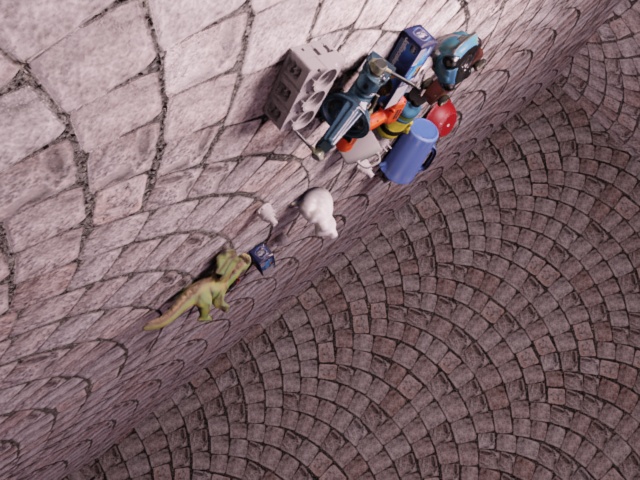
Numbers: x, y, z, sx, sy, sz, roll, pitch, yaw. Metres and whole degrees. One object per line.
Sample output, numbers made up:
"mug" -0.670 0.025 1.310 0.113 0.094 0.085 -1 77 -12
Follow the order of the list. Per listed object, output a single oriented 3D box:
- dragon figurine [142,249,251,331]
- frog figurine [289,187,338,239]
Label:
"dragon figurine" -0.326 0.121 1.495 0.239 0.123 0.413 -62 165 18
"frog figurine" 0.005 -0.079 1.569 0.121 0.160 0.138 -45 168 18
